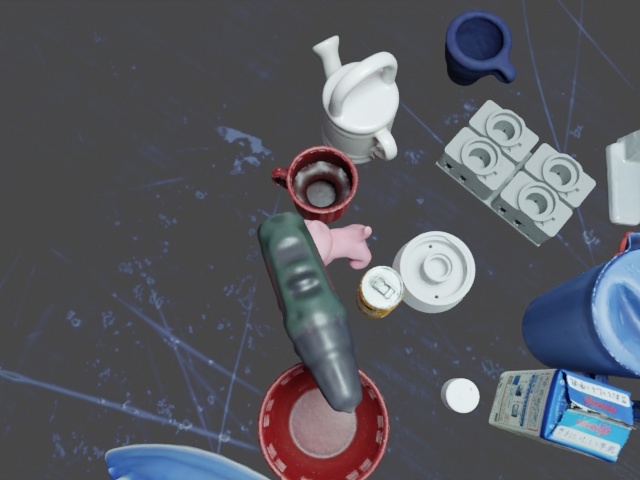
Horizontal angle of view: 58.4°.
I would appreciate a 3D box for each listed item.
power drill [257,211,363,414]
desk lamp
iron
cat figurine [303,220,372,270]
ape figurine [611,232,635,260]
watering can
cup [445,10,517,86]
[{"bbox_3d":[-0.009,0.087,0.676,0.075,0.208,0.229,-21,78,-5],"label":"power drill"},{"bbox_3d":[0.469,-0.138,0.734,0.118,0.213,0.203,4,77,0],"label":"desk lamp"},{"bbox_3d":[-0.154,0.309,0.655,0.258,0.141,0.119,23,77,5],"label":"iron"},{"bbox_3d":[0.007,0.003,0.743,0.128,0.118,0.067,-9,77,-3],"label":"cat figurine"},{"bbox_3d":[0.435,0.017,0.759,0.078,0.092,0.076,-17,77,-5],"label":"ape figurine"},{"bbox_3d":[0.046,-0.185,0.749,0.172,0.194,0.101,36,79,8],"label":"watering can"},{"bbox_3d":[0.226,-0.255,0.819,0.092,0.095,0.117,-40,80,-9],"label":"cup"}]
